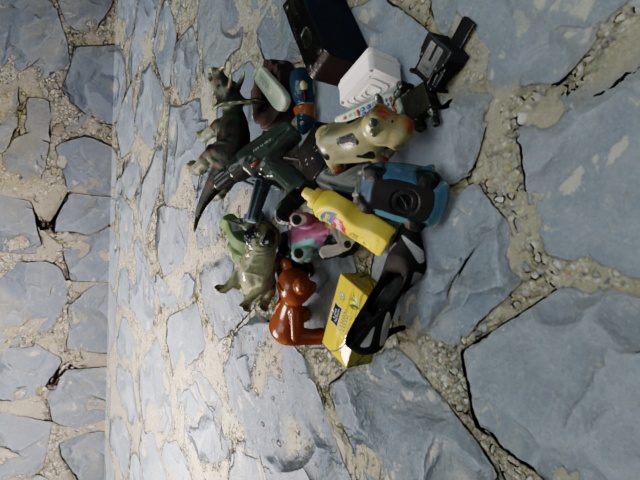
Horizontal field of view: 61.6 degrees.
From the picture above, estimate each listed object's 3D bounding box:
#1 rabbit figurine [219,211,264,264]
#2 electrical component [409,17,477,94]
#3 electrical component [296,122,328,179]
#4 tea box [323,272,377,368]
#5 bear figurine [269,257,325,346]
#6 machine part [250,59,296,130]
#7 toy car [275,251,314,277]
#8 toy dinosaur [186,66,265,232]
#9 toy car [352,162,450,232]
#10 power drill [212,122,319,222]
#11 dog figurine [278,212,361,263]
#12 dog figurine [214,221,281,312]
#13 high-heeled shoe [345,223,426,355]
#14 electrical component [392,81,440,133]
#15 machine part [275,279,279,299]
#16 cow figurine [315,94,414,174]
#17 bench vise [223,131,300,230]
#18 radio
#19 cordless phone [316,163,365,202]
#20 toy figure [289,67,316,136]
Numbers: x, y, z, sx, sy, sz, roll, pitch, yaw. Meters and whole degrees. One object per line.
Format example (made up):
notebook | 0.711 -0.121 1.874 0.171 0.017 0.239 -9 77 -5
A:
rabbit figurine | -0.193 0.021 1.463 0.159 0.121 0.170 60 155 25
electrical component | 0.210 -0.313 0.898 0.075 0.048 0.119 61 138 33
electrical component | 0.006 -0.175 1.188 0.115 0.058 0.134 -55 48 43
tea box | 0.073 0.161 1.090 0.098 0.068 0.169 37 121 48
bear figurine | -0.046 0.138 1.201 0.120 0.132 0.195 46 129 45
machine part | -0.119 -0.367 1.367 0.179 0.056 0.179 4 95 56
toy car | -0.095 0.066 1.314 0.202 0.089 0.053 19 106 52
toy dinosaur | -0.226 -0.225 1.304 0.192 0.131 0.405 -27 56 49
toy car | 0.143 -0.088 0.945 0.103 0.162 0.109 -63 -15 -61
power drill | -0.111 -0.135 1.178 0.232 0.086 0.207 -41 56 5
dog figurine | -0.002 -0.004 1.176 0.219 0.192 0.108 89 172 -85
dog figurine | -0.127 0.052 1.207 0.121 0.172 0.190 31 97 9
high-heeled shoe | 0.109 0.082 0.967 0.086 0.145 0.248 12 103 54
electrical component | 0.169 -0.238 0.959 0.078 0.045 0.102 -24 71 55
machine part | -0.111 0.125 1.385 0.139 0.039 0.084 -7 93 53
cow figurine | 0.078 -0.188 0.959 0.195 0.127 0.085 -2 61 37
bench vise | -0.145 -0.140 1.337 0.224 0.129 0.240 3 76 63
radio | 0.016 -0.420 1.102 0.073 0.131 0.230 -46 54 44
cordless phone | 0.084 -0.165 1.069 0.147 0.088 0.184 25 92 53
toy figure | -0.038 -0.320 1.248 0.058 0.064 0.154 -8 88 17
